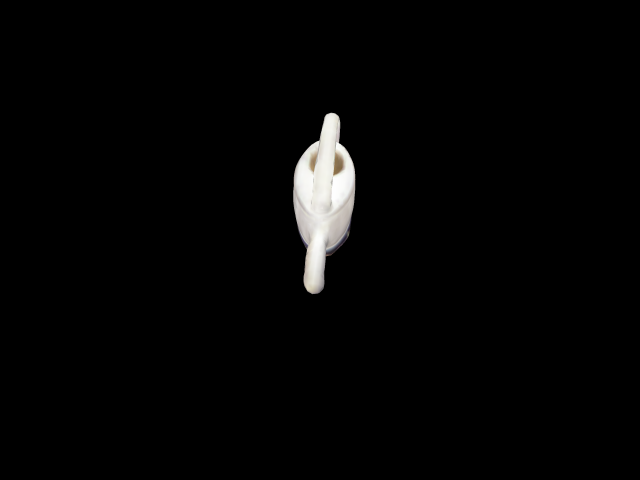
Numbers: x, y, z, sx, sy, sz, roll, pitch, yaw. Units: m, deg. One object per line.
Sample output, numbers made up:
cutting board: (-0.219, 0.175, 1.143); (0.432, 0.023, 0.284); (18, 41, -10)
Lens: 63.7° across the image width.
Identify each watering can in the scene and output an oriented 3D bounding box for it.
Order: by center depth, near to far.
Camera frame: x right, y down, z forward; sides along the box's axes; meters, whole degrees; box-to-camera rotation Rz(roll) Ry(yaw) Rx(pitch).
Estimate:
watering can: (0.003, -0.043, 0.850); (0.104, 0.355, 0.219); (5, -30, 3)
